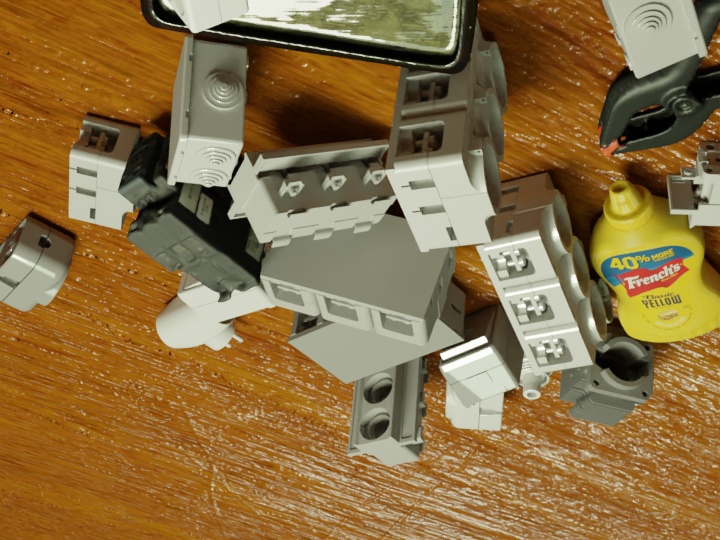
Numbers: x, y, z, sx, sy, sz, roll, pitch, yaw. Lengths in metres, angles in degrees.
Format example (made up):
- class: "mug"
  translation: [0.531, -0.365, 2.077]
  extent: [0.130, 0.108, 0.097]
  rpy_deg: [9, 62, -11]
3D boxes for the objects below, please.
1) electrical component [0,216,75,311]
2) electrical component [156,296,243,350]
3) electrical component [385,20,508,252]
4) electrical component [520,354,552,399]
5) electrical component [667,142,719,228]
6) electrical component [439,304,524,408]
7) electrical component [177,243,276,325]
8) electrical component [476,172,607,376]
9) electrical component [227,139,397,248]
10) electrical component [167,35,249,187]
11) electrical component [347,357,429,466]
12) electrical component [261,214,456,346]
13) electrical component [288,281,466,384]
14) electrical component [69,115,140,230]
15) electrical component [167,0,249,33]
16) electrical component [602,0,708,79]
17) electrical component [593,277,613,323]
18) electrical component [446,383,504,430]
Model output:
- class: "electrical component"
  translation: [-0.323, -0.003, 1.055]
  extent: [0.059, 0.053, 0.095]
  rpy_deg: [30, 137, -26]
- class: "electrical component"
  translation: [-0.156, 0.057, 1.110]
  extent: [0.077, 0.043, 0.079]
  rpy_deg: [-25, 132, 35]
- class: "electrical component"
  translation: [0.069, -0.101, 0.781]
  extent: [0.062, 0.150, 0.089]
  rpy_deg: [-6, 140, 19]
- class: "electrical component"
  translation: [0.175, 0.100, 1.091]
  extent: [0.048, 0.062, 0.048]
  rpy_deg: [5, 142, 4]
- class: "electrical component"
  translation: [0.293, -0.069, 0.870]
  extent: [0.081, 0.042, 0.063]
  rpy_deg: [2, 140, 7]
- class: "electrical component"
  translation: [0.120, 0.077, 1.053]
  extent: [0.062, 0.096, 0.061]
  rpy_deg: [-25, 110, 25]
- class: "electrical component"
  translation: [-0.130, 0.005, 1.024]
  extent: [0.096, 0.061, 0.061]
  rpy_deg: [-17, 136, 28]
- class: "electrical component"
  translation: [0.160, 0.003, 0.924]
  extent: [0.062, 0.089, 0.150]
  rpy_deg: [-13, 125, 24]
- class: "electrical component"
  translation: [-0.036, -0.063, 0.872]
  extent: [0.121, 0.063, 0.078]
  rpy_deg: [-11, 153, -35]
- class: "electrical component"
  translation: [-0.117, -0.119, 0.825]
  extent: [0.048, 0.099, 0.099]
  rpy_deg: [5, 161, -14]
- class: "electrical component"
  translation: [0.034, 0.135, 1.112]
  extent: [0.079, 0.121, 0.063]
  rpy_deg: [-17, 138, 29]
- class: "electrical component"
  translation: [0.000, 0.000, 0.941]
  extent: [0.150, 0.089, 0.061]
  rpy_deg: [15, 154, 15]
- class: "electrical component"
  translation: [0.017, 0.044, 1.047]
  extent: [0.150, 0.061, 0.089]
  rpy_deg: [-24, 132, 34]
- class: "electrical component"
  translation: [-0.219, -0.083, 0.937]
  extent: [0.056, 0.050, 0.089]
  rpy_deg: [14, 142, -6]
- class: "electrical component"
  translation: [-0.087, -0.194, 0.646]
  extent: [0.076, 0.083, 0.047]
  rpy_deg: [-26, 143, -17]
- class: "electrical component"
  translation: [0.180, -0.185, 0.698]
  extent: [0.048, 0.099, 0.099]
  rpy_deg: [-22, 135, 15]
- class: "electrical component"
  translation: [0.194, 0.037, 1.022]
  extent: [0.081, 0.043, 0.043]
  rpy_deg: [-14, 137, 26]
- class: "electrical component"
  translation: [0.122, 0.127, 1.141]
  extent: [0.059, 0.053, 0.095]
  rpy_deg: [3, 142, 6]
